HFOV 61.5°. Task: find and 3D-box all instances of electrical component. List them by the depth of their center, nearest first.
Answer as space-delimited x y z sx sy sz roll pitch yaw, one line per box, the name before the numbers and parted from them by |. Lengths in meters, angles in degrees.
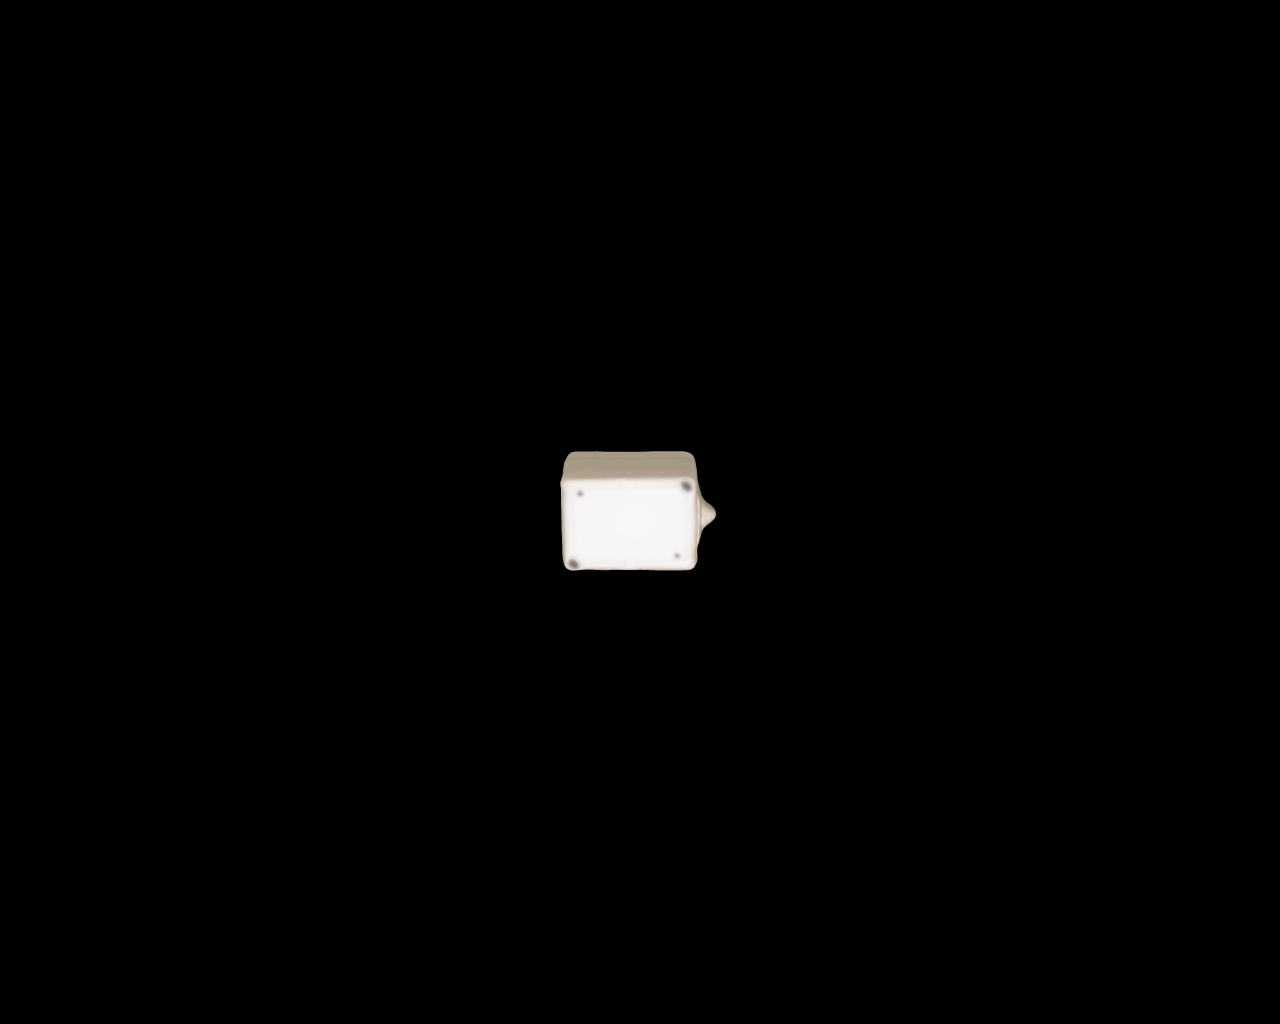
electrical component | 0.001 -0.003 0.650 0.096 0.061 0.061 0 21 0
